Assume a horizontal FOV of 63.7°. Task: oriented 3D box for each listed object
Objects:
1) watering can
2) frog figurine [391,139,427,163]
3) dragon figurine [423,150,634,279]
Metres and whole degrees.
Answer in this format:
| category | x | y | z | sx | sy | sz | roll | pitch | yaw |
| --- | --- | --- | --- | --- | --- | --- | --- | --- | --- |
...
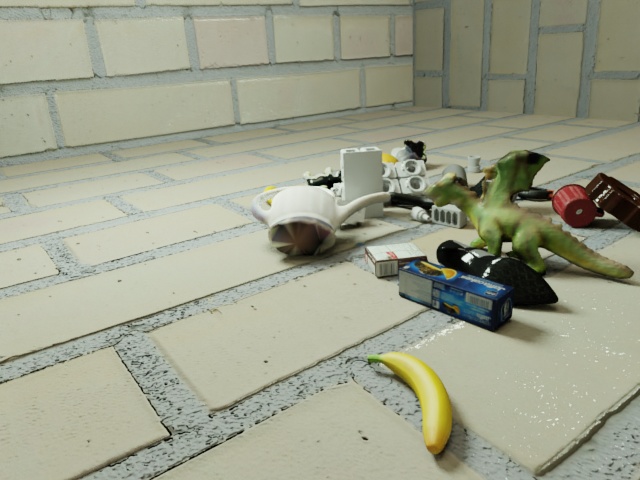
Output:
| category | x | y | z | sx | sy | sz | roll | pitch | yaw |
| --- | --- | --- | --- | --- | --- | --- | --- | --- | --- |
| watering can | 0.004 | -0.062 | 1.229 | 0.348 | 0.101 | 0.230 | 1 | 38 | 1 |
| frog figurine | 0.324 | -0.307 | 1.956 | 0.139 | 0.123 | 0.157 | -29 | -5 | -37 |
| dragon figurine | 0.411 | -0.061 | 1.050 | 0.411 | 0.240 | 0.123 | 6 | 16 | 31 |
